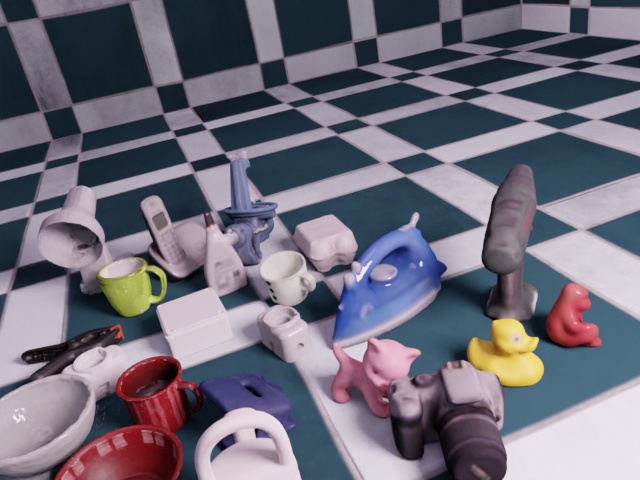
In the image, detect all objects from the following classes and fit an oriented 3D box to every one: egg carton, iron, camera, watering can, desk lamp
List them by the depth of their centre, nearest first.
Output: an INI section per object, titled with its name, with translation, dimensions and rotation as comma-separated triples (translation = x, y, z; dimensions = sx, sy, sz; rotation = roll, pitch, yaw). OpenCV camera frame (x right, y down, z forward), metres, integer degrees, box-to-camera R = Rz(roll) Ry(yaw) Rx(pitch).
[watering can]
translation = -0.073, 0.250, 0.592
dimensions = 0.101, 0.194, 0.172
rotation = -25, 30, -27
[camera]
translation = 0.157, 0.218, 0.679
dimensions = 0.143, 0.101, 0.136
rotation = -8, 27, 4
[iron]
translation = 0.101, 0.062, 0.959
dimensions = 0.118, 0.142, 0.259
rotation = 16, 37, 42
[egg carton]
translation = 0.011, 0.004, 1.183
dimensions = 0.107, 0.069, 0.150
rotation = -18, 28, -16
[desk lamp]
translation = -0.485, 0.006, 1.193
dimensions = 0.118, 0.214, 0.203
rotation = -11, 27, -2

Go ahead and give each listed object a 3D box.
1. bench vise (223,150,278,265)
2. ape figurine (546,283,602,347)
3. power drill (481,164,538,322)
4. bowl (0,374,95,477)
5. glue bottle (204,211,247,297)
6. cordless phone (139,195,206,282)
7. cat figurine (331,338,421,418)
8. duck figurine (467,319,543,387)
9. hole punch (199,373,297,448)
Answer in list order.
[bench vise]
translation = -0.152, -0.069, 1.216
dimensions = 0.121, 0.220, 0.207
rotation = -10, 27, 0
[ape figurine]
translation = 0.369, 0.106, 0.834
dimensions = 0.076, 0.092, 0.078
rotation = 0, 29, 20
[power drill]
translation = 0.304, 0.013, 0.908
dimensions = 0.075, 0.209, 0.230
rotation = 3, 30, 25
[bowl]
translation = -0.387, 0.269, 0.799
dimensions = 0.167, 0.075, 0.167
rotation = -8, 27, 4
[glue bottle]
translation = -0.195, 0.023, 1.103
dimensions = 0.078, 0.173, 0.037
rotation = -21, 29, -20
[cordless phone]
translation = -0.303, -0.020, 1.212
dimensions = 0.093, 0.185, 0.148
rotation = 6, 31, 29
[cat figurine]
translation = 0.071, 0.172, 0.780
dimensions = 0.127, 0.118, 0.067
rotation = 8, 32, 32
[duck figurine]
translation = 0.256, 0.148, 0.798
dimensions = 0.104, 0.086, 0.078
rotation = 9, 33, 34
[hole punch]
translation = -0.098, 0.221, 0.774
dimensions = 0.101, 0.091, 0.108
rotation = -28, 32, -31
